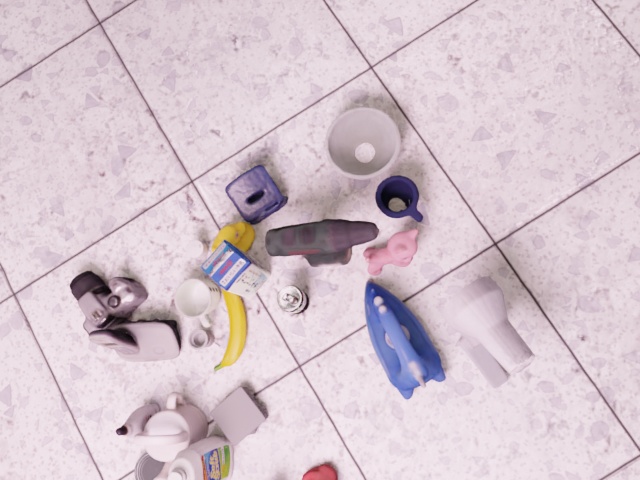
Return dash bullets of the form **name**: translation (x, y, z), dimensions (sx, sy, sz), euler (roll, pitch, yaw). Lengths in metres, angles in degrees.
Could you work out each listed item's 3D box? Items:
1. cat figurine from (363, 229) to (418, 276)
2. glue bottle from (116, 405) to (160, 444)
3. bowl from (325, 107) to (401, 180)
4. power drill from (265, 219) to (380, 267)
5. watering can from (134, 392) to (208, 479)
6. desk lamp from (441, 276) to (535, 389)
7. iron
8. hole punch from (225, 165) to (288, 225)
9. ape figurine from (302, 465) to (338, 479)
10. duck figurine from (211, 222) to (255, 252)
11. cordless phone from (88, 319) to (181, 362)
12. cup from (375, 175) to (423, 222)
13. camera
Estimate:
- **cat figurine**: translation (0.152, 0.024, 1.203), dimensions (0.127, 0.118, 0.067), euler (-20, 78, 4)
- **glue bottle**: translation (-0.375, 0.385, 1.179), dimensions (0.037, 0.173, 0.078), euler (-17, 78, 4)
- **bowl**: translation (0.096, -0.205, 1.273), dimensions (0.167, 0.075, 0.167), euler (-1, 80, 7)
- **power drill**: translation (0.011, 0.004, 1.178), dimensions (0.229, 0.208, 0.075), euler (-5, 79, 7)
- **watering can**: translation (-0.302, 0.402, 1.156), dimensions (0.101, 0.194, 0.173), euler (-21, 78, 4)
- **desk lamp**: translation (0.330, 0.181, 1.103), dimensions (0.118, 0.213, 0.203), euler (-36, 77, 0)
- **iron**: translation (0.153, 0.190, 1.161), dimensions (0.118, 0.141, 0.258), euler (-29, 78, 2)
- **hole punch**: translation (-0.140, -0.100, 1.276), dimensions (0.108, 0.091, 0.101), euler (-34, 77, 1)
- **ape figurine**: translation (0.001, 0.496, 1.152), dimensions (0.076, 0.092, 0.077), euler (-45, 77, -2)
- **duck figurine**: translation (-0.200, -0.003, 1.270), dimensions (0.104, 0.086, 0.077), euler (-36, 77, 0)
- **cordless phone**: translation (-0.386, 0.211, 1.205), dimensions (0.147, 0.185, 0.094), euler (-7, 79, 6)
- **cup**: translation (0.176, -0.075, 1.229), dimensions (0.092, 0.095, 0.117), euler (-45, 78, -2)
- **camera**: translation (-0.487, 0.124, 1.277), dimensions (0.143, 0.101, 0.136), euler (-43, 78, -1)
